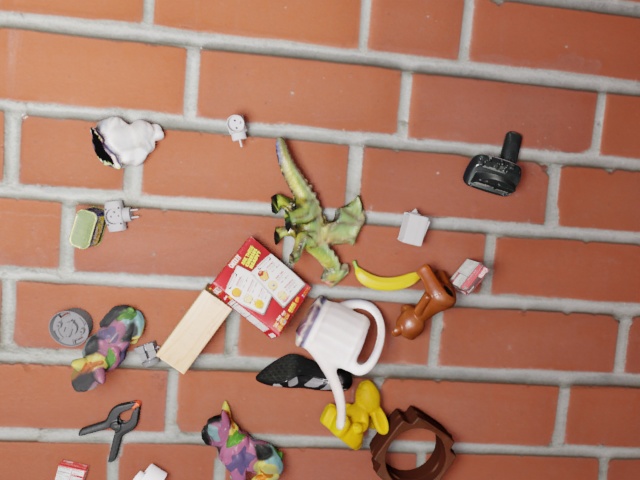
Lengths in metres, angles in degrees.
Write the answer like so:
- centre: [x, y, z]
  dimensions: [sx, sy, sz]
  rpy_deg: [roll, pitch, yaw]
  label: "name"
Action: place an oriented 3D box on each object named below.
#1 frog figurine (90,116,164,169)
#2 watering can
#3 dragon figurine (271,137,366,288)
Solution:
- centre: [-0.484, -0.255, 1.300]
  dimensions: [0.137, 0.120, 0.162]
  rpy_deg: [50, 53, 0]
  label: "frog figurine"
- centre: [0.038, 0.280, 1.316]
  dimensions: [0.225, 0.101, 0.355]
  rpy_deg: [24, 52, 7]
  label: "watering can"
- centre: [0.004, -0.069, 1.367]
  dimensions: [0.243, 0.122, 0.408]
  rpy_deg: [-4, 97, -23]
  label: "dragon figurine"
